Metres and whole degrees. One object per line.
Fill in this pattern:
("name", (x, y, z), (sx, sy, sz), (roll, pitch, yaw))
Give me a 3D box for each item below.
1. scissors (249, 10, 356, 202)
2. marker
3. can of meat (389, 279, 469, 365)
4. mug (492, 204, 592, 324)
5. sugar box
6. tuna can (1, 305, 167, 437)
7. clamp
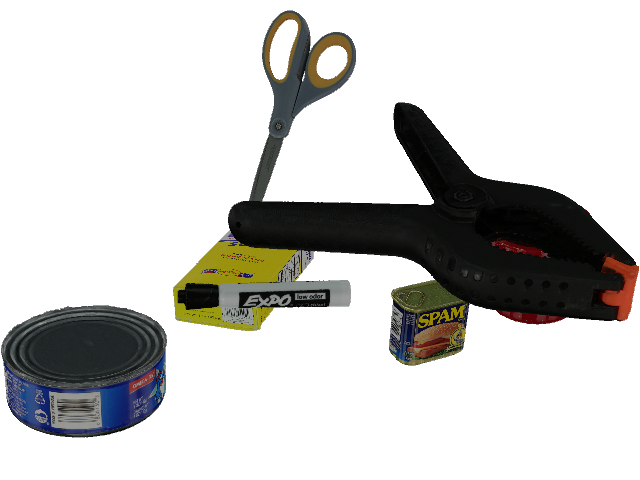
("scissors", (-0.018, -0.111, 0.979), (0.096, 0.202, 0.016), (2, -3, 10))
("marker", (-0.039, 0.038, 0.746), (0.121, 0.020, 0.020), (0, 0, -10))
("can of meat", (0.136, 0.102, 1.336), (0.101, 0.084, 0.057), (-11, 30, -26))
("mug", (0.191, 0.023, 0.908), (0.093, 0.081, 0.117), (-20, 35, -24))
("sugar box", (-0.078, 0.033, 1.139), (0.093, 0.048, 0.176), (7, 29, 16))
("tuna can", (-0.125, 0.069, 0.569), (0.086, 0.034, 0.086), (2, 24, -1))
("clamp", (0.065, -0.007, 0.574), (0.164, 0.036, 0.210), (-30, 45, -33))
